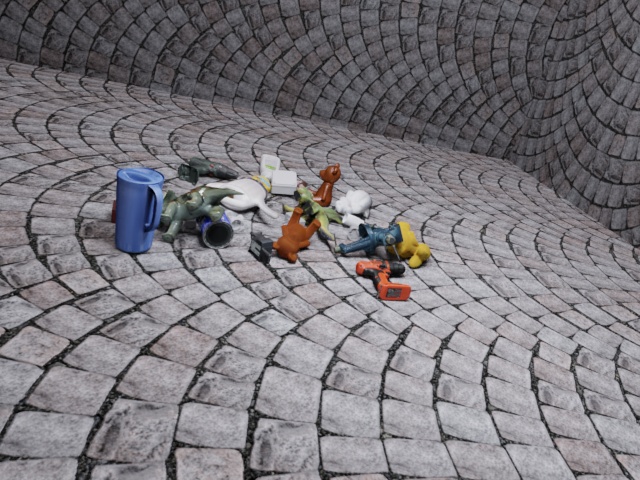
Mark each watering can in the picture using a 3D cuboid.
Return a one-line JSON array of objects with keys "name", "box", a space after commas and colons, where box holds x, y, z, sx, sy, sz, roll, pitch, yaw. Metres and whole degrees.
[{"name": "watering can", "box": [-0.275, -0.162, 2.003, 0.349, 0.102, 0.227, 21, 24, 17]}]

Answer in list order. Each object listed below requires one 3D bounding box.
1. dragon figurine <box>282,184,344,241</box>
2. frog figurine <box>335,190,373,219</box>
[{"name": "dragon figurine", "box": [0.006, -0.103, 2.055, 0.243, 0.120, 0.417, 2, 34, -44]}, {"name": "frog figurine", "box": [0.141, -0.163, 2.221, 0.159, 0.120, 0.141, 14, 40, -30]}]
